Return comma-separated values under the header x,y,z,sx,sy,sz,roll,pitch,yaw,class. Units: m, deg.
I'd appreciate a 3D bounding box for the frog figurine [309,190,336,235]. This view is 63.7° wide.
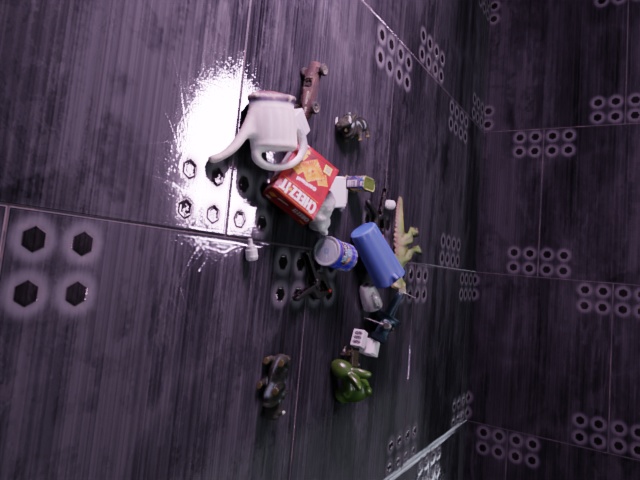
x,y,z,sx,sy,sz,roll,pitch,yaw,class
0.005,-0.085,1.698,0.140,0.122,0.157,-65,134,-64,frog figurine

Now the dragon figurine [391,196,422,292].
x,y,z,sx,sy,sz,roll,pitch,yaw,class
0.330,0.034,2.263,0.246,0.122,0.407,-27,106,-46,dragon figurine

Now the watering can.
x,y,z,sx,sy,sz,roll,pitch,yaw,class
-0.162,-0.305,1.427,0.349,0.104,0.224,-7,94,-46,watering can
